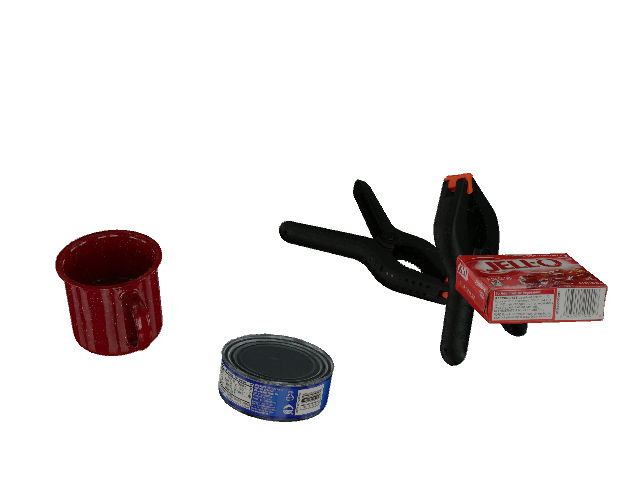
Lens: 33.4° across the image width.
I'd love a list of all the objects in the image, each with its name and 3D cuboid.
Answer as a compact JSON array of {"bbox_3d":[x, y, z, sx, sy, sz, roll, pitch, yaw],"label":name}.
[{"bbox_3d":[0.065,0.011,1.242,0.210,0.036,0.164,39,43,27],"label":"clamp"},{"bbox_3d":[0.134,0.028,0.973,0.039,0.171,0.120,-11,12,39],"label":"clamp"},{"bbox_3d":[0.149,0.033,0.768,0.089,0.030,0.073,-1,17,-10],"label":"gelatin box"},{"bbox_3d":[-0.178,0.054,0.947,0.093,0.081,0.117,-21,38,-28],"label":"mug"},{"bbox_3d":[-0.034,0.104,0.810,0.086,0.034,0.086,8,18,-3],"label":"tuna can"}]
